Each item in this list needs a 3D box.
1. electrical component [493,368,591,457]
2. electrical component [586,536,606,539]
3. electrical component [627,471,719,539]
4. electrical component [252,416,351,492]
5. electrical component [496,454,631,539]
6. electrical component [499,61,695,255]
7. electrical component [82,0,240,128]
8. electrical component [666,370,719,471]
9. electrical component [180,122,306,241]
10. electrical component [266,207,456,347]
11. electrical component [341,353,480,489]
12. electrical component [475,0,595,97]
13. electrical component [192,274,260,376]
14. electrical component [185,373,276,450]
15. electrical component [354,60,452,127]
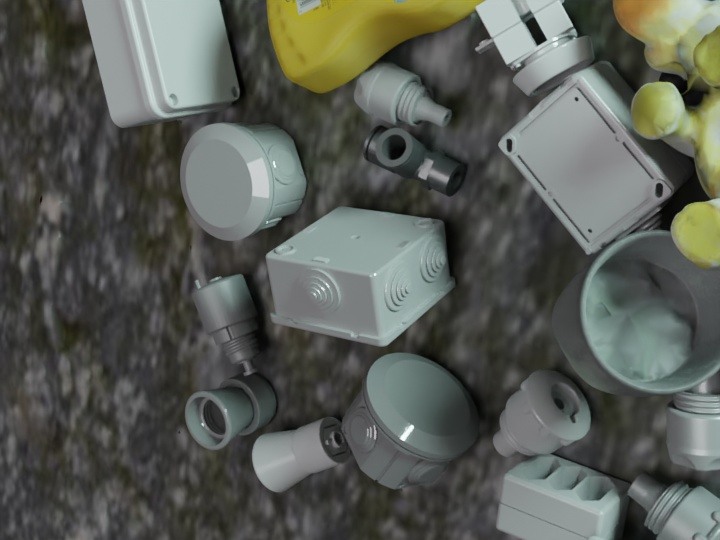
[{"bbox_3d":[0.106,0.093,0.657,0.048,0.048,0.062,54,132,12],"label":"electrical component"},{"bbox_3d":[0.152,0.213,0.616,0.100,0.048,0.099,24,108,-15],"label":"electrical component"},{"bbox_3d":[0.183,0.141,0.615,0.062,0.048,0.048,37,121,30],"label":"electrical component"},{"bbox_3d":[-0.040,0.130,0.773,0.065,0.044,0.044,-25,87,32],"label":"electrical component"},{"bbox_3d":[0.122,0.162,0.661,0.066,0.047,0.076,17,111,31],"label":"electrical component"},{"bbox_3d":[0.136,-0.058,0.590,0.096,0.061,0.062,52,125,4],"label":"electrical component"},{"bbox_3d":[-0.137,-0.160,0.743,0.057,0.078,0.113,-8,97,40],"label":"electrical component"},{"bbox_3d":[0.191,0.076,0.592,0.043,0.043,0.062,3,101,35],"label":"electrical component"},{"bbox_3d":[-0.081,-0.063,0.745,0.080,0.051,0.080,10,108,33],"label":"electrical component"},{"bbox_3d":[0.000,0.000,0.675,0.100,0.100,0.048,10,120,33],"label":"electrical component"},{"bbox_3d":[0.032,0.097,0.690,0.080,0.080,0.051,46,129,17],"label":"electrical component"},{"bbox_3d":[0.099,-0.131,0.600,0.066,0.048,0.055,-29,85,16],"label":"electrical component"},{"bbox_3d":[-0.093,0.039,0.787,0.040,0.040,0.078,-22,89,37],"label":"electrical component"},{"bbox_3d":[-0.095,0.103,0.796,0.045,0.055,0.045,10,107,33],"label":"electrical component"},{"bbox_3d":[0.029,-0.105,0.667,0.061,0.035,0.035,28,117,24],"label":"electrical component"}]
